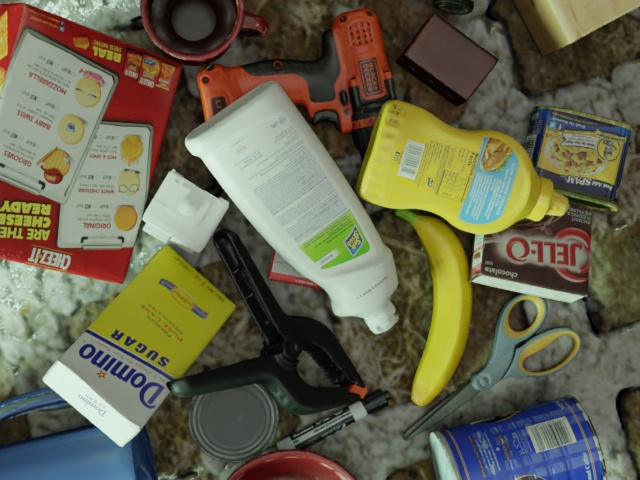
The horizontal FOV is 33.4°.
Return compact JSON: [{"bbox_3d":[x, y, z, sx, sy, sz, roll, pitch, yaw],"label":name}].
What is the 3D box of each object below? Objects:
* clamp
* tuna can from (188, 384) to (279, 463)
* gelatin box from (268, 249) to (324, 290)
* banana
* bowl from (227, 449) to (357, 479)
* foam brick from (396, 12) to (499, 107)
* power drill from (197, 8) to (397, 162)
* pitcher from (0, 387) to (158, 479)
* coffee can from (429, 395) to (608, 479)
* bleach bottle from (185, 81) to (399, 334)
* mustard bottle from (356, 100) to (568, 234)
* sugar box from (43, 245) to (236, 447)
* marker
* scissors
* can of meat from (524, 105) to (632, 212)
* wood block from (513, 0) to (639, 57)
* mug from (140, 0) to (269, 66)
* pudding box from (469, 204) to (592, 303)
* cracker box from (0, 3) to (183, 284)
[{"bbox_3d":[-0.039,0.094,0.993,0.209,0.036,0.164,26,61,-32],"label":"clamp"},{"bbox_3d":[-0.083,0.168,1.023,0.086,0.034,0.086,0,91,-6],"label":"tuna can"},{"bbox_3d":[-0.007,0.001,1.030,0.073,0.030,0.089,11,91,-5],"label":"gelatin box"},{"bbox_3d":[0.115,0.062,1.041,0.069,0.037,0.198,-6,91,4],"label":"banana"},{"bbox_3d":[-0.030,0.274,1.019,0.162,0.055,0.162,0,91,-6],"label":"bowl"},{"bbox_3d":[0.121,-0.173,1.029,0.078,0.053,0.051,35,87,-4],"label":"foam brick"},{"bbox_3d":[-0.015,-0.114,1.016,0.187,0.057,0.184,-13,94,-7],"label":"power drill"},{"bbox_3d":[-0.269,0.231,0.961,0.242,0.145,0.149,-10,55,-3],"label":"pitcher"},{"bbox_3d":[0.186,0.215,1.016,0.140,0.103,0.103,-14,92,-6],"label":"coffee can"},{"bbox_3d":[-0.011,-0.016,0.973,0.102,0.068,0.250,-34,106,-1],"label":"bleach bottle"},{"bbox_3d":[0.136,-0.057,0.980,0.191,0.058,0.096,16,95,-6],"label":"mustard bottle"},{"bbox_3d":[-0.157,0.090,0.956,0.093,0.176,0.048,41,131,-5],"label":"sugar box"},{"bbox_3d":[0.015,0.178,1.040,0.121,0.020,0.020,-27,93,-5],"label":"marker"},{"bbox_3d":[0.160,0.118,1.056,0.201,0.016,0.096,-20,91,-5],"label":"scissors"},{"bbox_3d":[0.247,-0.080,1.041,0.102,0.057,0.084,13,88,-5],"label":"can of meat"},{"bbox_3d":[0.214,-0.292,1.018,0.090,0.091,0.206,-28,94,-4],"label":"wood block"},{"bbox_3d":[-0.106,-0.206,0.991,0.117,0.081,0.093,5,90,-6],"label":"mug"},{"bbox_3d":[0.205,0.006,1.033,0.113,0.039,0.090,10,71,-8],"label":"pudding box"},{"bbox_3d":[-0.232,-0.083,0.954,0.163,0.072,0.214,16,89,-39],"label":"cracker box"}]
